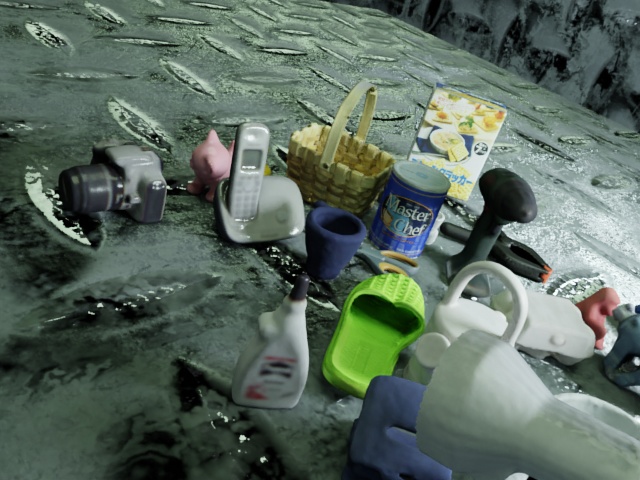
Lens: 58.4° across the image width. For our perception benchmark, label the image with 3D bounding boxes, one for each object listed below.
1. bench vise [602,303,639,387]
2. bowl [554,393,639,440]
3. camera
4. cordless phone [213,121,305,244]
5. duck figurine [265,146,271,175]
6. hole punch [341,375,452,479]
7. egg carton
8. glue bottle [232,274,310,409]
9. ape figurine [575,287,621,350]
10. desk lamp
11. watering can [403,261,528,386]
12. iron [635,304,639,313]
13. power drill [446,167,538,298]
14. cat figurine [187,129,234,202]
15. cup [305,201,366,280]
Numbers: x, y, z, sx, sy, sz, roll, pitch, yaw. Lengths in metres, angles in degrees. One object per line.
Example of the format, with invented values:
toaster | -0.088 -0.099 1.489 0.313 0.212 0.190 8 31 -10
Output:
bench vise | 0.500 0.145 0.774 0.206 0.220 0.122 34 34 26
bowl | 0.304 0.255 0.633 0.167 0.075 0.167 14 31 -8
camera | -0.313 -0.096 0.847 0.137 0.101 0.142 -12 42 -41
cordless phone | -0.082 -0.089 0.876 0.148 0.185 0.094 -7 39 -36
duck figurine | -0.123 -0.156 1.062 0.077 0.086 0.104 15 30 -6
hole punch | 0.086 0.206 0.579 0.108 0.091 0.101 20 30 2
egg carton | 0.329 0.130 0.857 0.150 0.069 0.107 13 31 -9
glue bottle | -0.040 0.105 0.595 0.078 0.173 0.037 7 32 -19
ape figurine | 0.445 0.117 0.918 0.078 0.092 0.076 -14 43 -42
desk lamp | 0.168 0.210 0.494 0.202 0.213 0.118 37 35 29
watering can | 0.173 0.116 0.671 0.100 0.194 0.173 26 31 13
iron | 0.617 0.164 0.885 0.119 0.141 0.258 8 32 -17
power drill | 0.279 -0.016 0.929 0.075 0.208 0.229 17 30 -1
cat figurine | -0.174 -0.130 0.961 0.067 0.118 0.128 25 31 11
cup | 0.008 0.003 0.865 0.092 0.095 0.117 0 35 -29
